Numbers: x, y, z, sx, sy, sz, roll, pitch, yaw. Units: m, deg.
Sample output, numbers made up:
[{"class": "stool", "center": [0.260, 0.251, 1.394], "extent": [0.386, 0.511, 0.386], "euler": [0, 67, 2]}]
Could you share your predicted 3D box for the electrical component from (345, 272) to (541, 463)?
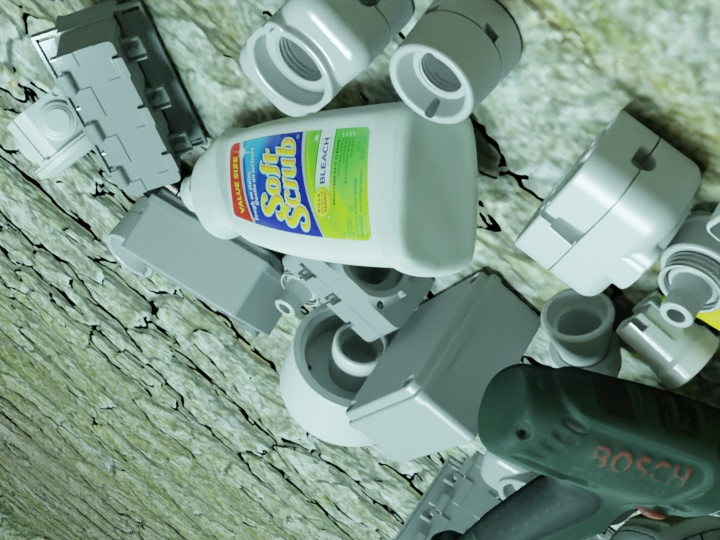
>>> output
[{"class": "electrical component", "center": [0.056, 0.068, 0.732], "extent": [0.056, 0.108, 0.109], "euler": [40, 151, -9]}]

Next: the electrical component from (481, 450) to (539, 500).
[{"class": "electrical component", "center": [0.142, 0.153, 0.805], "extent": [0.095, 0.059, 0.053], "euler": [29, 149, 17]}]

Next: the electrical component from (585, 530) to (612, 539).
[{"class": "electrical component", "center": [0.182, 0.236, 0.893], "extent": [0.066, 0.048, 0.055], "euler": [38, 143, 0]}]

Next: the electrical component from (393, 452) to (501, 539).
[{"class": "electrical component", "center": [0.080, 0.218, 0.901], "extent": [0.079, 0.121, 0.063], "euler": [31, 147, 13]}]

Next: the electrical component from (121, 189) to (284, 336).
[{"class": "electrical component", "center": [-0.112, -0.004, 0.833], "extent": [0.109, 0.056, 0.108], "euler": [30, 175, 14]}]

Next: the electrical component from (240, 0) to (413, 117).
[{"class": "electrical component", "center": [-0.023, -0.127, 0.595], "extent": [0.053, 0.059, 0.095], "euler": [45, 150, -12]}]

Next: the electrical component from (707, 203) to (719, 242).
[{"class": "electrical component", "center": [0.229, -0.023, 0.464], "extent": [0.109, 0.056, 0.108], "euler": [39, 151, -1]}]

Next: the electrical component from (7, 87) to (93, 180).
[{"class": "electrical component", "center": [-0.227, -0.110, 0.828], "extent": [0.051, 0.080, 0.080], "euler": [52, 148, -13]}]

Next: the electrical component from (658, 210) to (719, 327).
[{"class": "electrical component", "center": [0.175, 0.002, 0.553], "extent": [0.043, 0.062, 0.043], "euler": [28, 149, 18]}]

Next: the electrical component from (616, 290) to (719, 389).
[{"class": "electrical component", "center": [0.178, 0.040, 0.627], "extent": [0.046, 0.040, 0.040], "euler": [42, 151, 4]}]

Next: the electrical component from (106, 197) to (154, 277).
[{"class": "electrical component", "center": [-0.185, -0.027, 0.928], "extent": [0.055, 0.047, 0.055], "euler": [28, 149, 18]}]

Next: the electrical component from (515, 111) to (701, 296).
[{"class": "electrical component", "center": [0.132, -0.030, 0.565], "extent": [0.059, 0.053, 0.095], "euler": [37, 151, 3]}]

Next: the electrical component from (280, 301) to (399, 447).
[{"class": "electrical component", "center": [-0.004, 0.071, 0.808], "extent": [0.108, 0.108, 0.060], "euler": [31, 144, 12]}]

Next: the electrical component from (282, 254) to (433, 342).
[{"class": "electrical component", "center": [0.000, 0.000, 0.757], "extent": [0.089, 0.050, 0.056], "euler": [43, 152, -8]}]

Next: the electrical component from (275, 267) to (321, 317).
[{"class": "electrical component", "center": [-0.039, 0.007, 0.798], "extent": [0.048, 0.062, 0.048], "euler": [27, 148, 18]}]

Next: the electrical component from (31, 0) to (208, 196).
[{"class": "electrical component", "center": [-0.166, -0.117, 0.750], "extent": [0.079, 0.063, 0.121], "euler": [-17, 131, 6]}]

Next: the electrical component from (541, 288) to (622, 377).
[{"class": "electrical component", "center": [0.139, 0.045, 0.671], "extent": [0.045, 0.045, 0.055], "euler": [17, 145, 33]}]

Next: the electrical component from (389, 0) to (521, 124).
[{"class": "electrical component", "center": [0.048, -0.109, 0.555], "extent": [0.055, 0.047, 0.055], "euler": [28, 149, 18]}]
